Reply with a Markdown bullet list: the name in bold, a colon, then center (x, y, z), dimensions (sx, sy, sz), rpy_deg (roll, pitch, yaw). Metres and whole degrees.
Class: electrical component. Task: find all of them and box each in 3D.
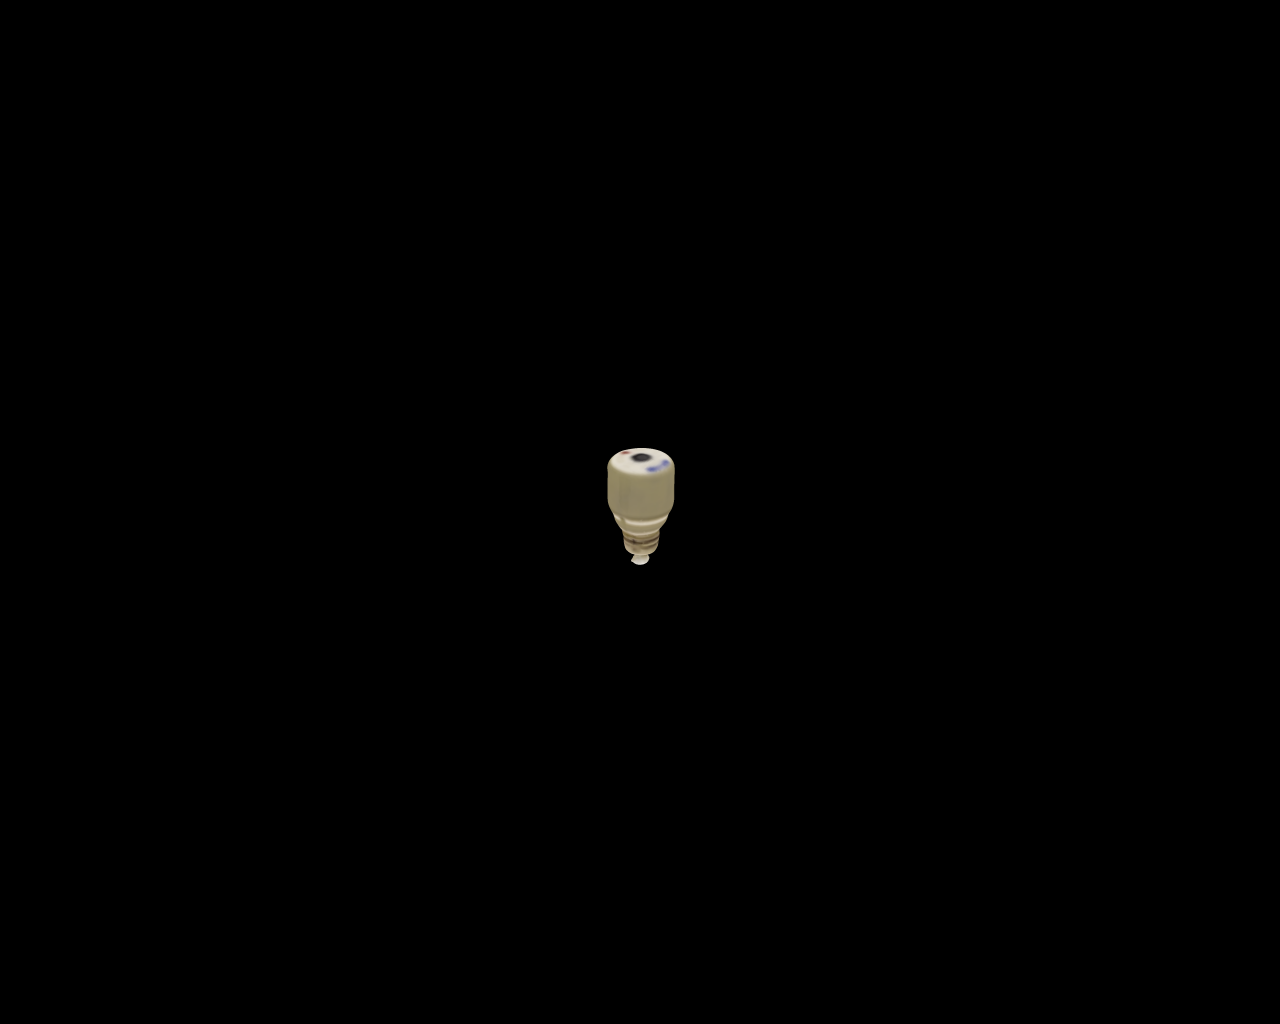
- **electrical component**: center (0.001, -0.003, 0.650), dimensions (0.040, 0.078, 0.040), rpy_deg (0, 28, 0)
